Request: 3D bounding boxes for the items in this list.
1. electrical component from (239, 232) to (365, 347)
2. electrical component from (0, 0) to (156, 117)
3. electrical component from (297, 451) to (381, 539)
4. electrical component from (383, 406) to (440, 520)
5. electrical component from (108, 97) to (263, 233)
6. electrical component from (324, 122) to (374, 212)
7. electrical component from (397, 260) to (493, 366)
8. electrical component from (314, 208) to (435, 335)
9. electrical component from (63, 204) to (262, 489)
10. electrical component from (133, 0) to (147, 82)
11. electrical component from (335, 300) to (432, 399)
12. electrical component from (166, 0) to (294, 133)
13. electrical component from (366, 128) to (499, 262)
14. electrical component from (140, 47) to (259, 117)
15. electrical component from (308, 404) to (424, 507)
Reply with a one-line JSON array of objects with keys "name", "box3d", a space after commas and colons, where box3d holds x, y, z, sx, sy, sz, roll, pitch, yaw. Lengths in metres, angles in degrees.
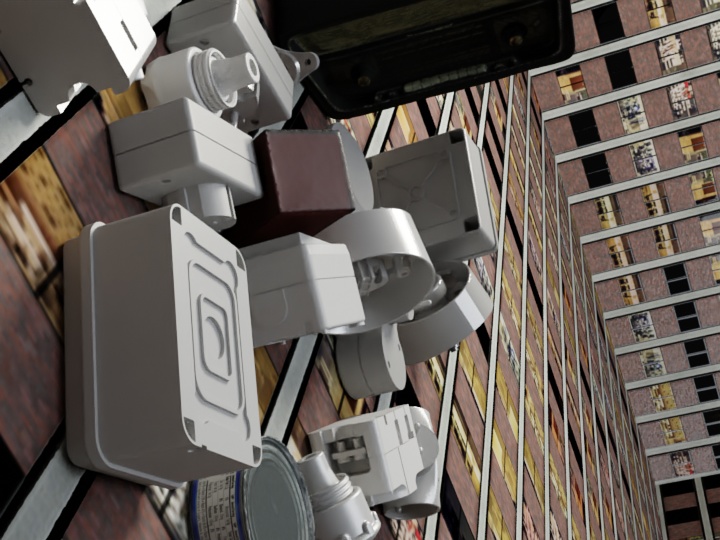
[{"name": "electrical component", "box3d": [-0.040, 0.013, 0.663, 0.096, 0.062, 0.061, -4, 79, -73]}, {"name": "electrical component", "box3d": [-0.137, -0.126, 0.487, 0.055, 0.050, 0.089, -80, 151, -54]}, {"name": "electrical component", "box3d": [-0.019, 0.142, 0.657, 0.062, 0.048, 0.048, 67, 17, -2]}, {"name": "electrical component", "box3d": [0.038, 0.140, 0.812, 0.079, 0.043, 0.077, 103, -16, -60]}, {"name": "electrical component", "box3d": [-0.088, -0.040, 0.577, 0.083, 0.047, 0.075, 23, 53, -70]}, {"name": "electrical component", "box3d": [-0.024, -0.066, 0.800, 0.080, 0.051, 0.080, -15, 90, -73]}, {"name": "electrical component", "box3d": [0.064, 0.038, 0.925, 0.064, 0.099, 0.099, 60, 22, -25]}, {"name": "electrical component", "box3d": [0.000, 0.000, 0.749, 0.099, 0.099, 0.064, 29, 42, -68]}, {"name": "electrical component", "box3d": [-0.090, 0.037, 0.489, 0.078, 0.057, 0.113, 43, 36, -61]}, {"name": "electrical component", "box3d": [-0.126, -0.127, 0.553, 0.035, 0.035, 0.061, -50, 126, -70]}, {"name": "electrical component", "box3d": [0.018, 0.024, 0.821, 0.052, 0.074, 0.138, 37, 41, -65]}, {"name": "electrical component", "box3d": [-0.081, -0.116, 0.667, 0.083, 0.047, 0.075, 58, 23, -44]}, {"name": "electrical component", "box3d": [0.060, -0.058, 0.969, 0.056, 0.109, 0.108, 41, 37, -58]}, {"name": "electrical component", "box3d": [-0.088, -0.105, 0.607, 0.043, 0.062, 0.043, -15, 90, -73]}, {"name": "electrical component", "box3d": [0.007, 0.129, 0.737, 0.089, 0.050, 0.055, 1, 75, -73]}]
